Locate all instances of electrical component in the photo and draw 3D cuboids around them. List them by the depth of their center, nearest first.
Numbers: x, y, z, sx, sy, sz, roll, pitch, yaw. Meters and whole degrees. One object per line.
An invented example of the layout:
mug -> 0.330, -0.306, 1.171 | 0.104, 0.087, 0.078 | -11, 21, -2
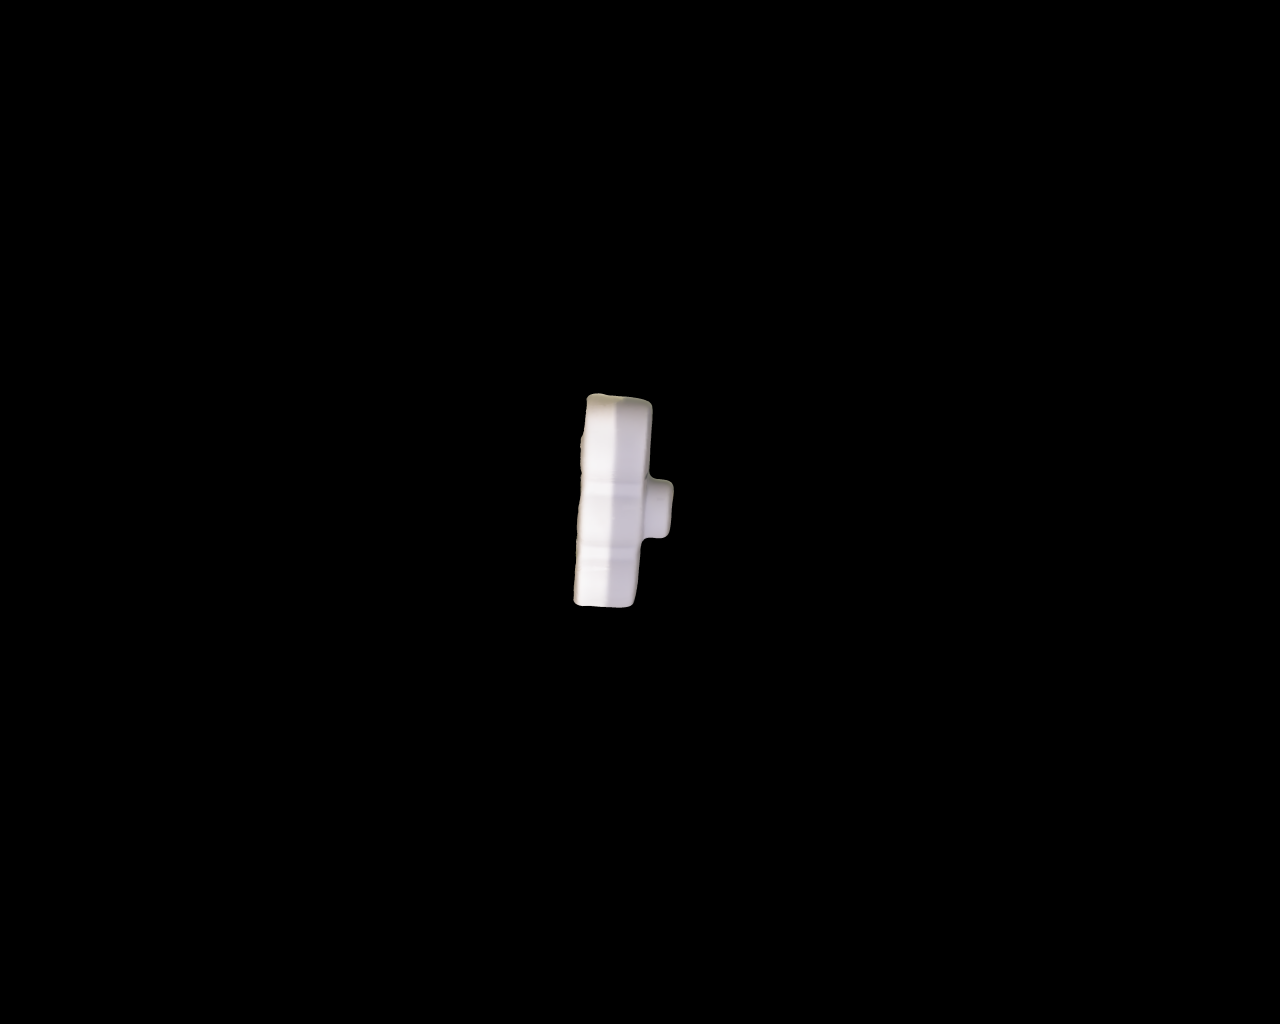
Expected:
electrical component -> 0.001, -0.003, 0.650 | 0.074, 0.138, 0.052 | 4, 28, -2
